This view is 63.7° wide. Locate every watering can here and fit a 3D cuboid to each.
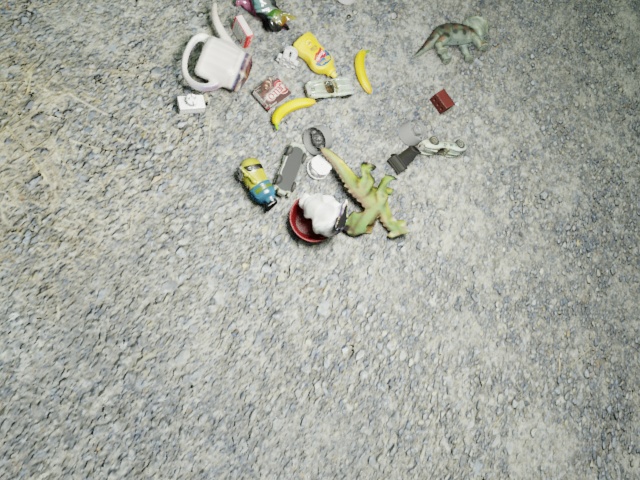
[{"bbox_3d":[-0.333,-0.639,1.748,0.223,0.353,0.103,22,-22,-15],"label":"watering can"}]

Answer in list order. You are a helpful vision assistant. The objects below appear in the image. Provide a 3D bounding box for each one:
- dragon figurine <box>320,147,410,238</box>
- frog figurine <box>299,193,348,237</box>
[{"bbox_3d":[0.141,-0.132,1.781,0.408,0.245,0.121,24,-13,-14],"label":"dragon figurine"},{"bbox_3d":[0.005,-0.084,1.670,0.160,0.139,0.121,13,-12,21],"label":"frog figurine"}]
